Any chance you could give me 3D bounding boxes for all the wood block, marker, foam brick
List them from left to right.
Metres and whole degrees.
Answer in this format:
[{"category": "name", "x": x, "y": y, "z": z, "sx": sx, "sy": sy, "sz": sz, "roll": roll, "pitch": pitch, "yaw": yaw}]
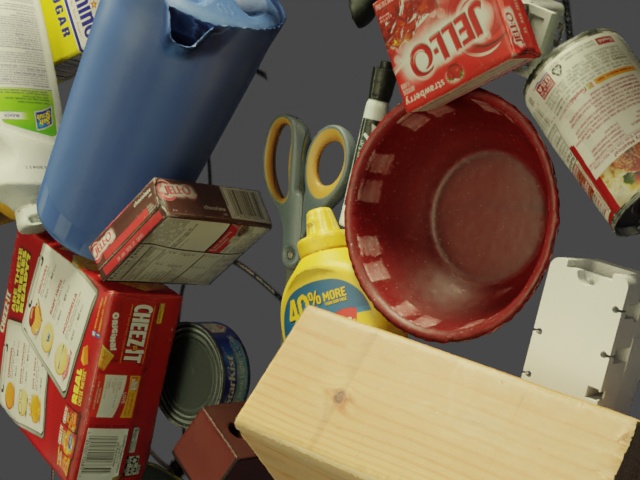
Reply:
[{"category": "foam brick", "x": -0.059, "y": 0.157, "z": 0.798, "sx": 0.053, "sy": 0.078, "sz": 0.051, "roll": 49, "pitch": 118, "yaw": 29}, {"category": "marker", "x": 0.035, "y": -0.068, "z": 0.761, "sx": 0.020, "sy": 0.020, "sz": 0.121, "roll": 19, "pitch": 101, "yaw": 40}, {"category": "wood block", "x": 0.069, "y": 0.122, "z": 0.605, "sx": 0.206, "sy": 0.090, "sz": 0.090, "roll": 18, "pitch": 62, "yaw": 31}]

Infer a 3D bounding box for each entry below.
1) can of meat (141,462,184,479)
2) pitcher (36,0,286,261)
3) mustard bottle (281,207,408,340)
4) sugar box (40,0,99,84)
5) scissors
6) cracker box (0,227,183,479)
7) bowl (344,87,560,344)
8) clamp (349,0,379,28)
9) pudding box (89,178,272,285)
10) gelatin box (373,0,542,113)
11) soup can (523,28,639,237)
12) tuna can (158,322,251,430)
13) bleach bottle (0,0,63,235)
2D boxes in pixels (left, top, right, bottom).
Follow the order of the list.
[{"category": "can of meat", "x": -0.141, "y": 0.238, "z": 0.880, "sx": 0.102, "sy": 0.057, "sz": 0.084, "roll": 17, "pitch": 97, "yaw": 41}, {"category": "pitcher", "x": -0.133, "y": -0.107, "z": 0.840, "sx": 0.145, "sy": 0.148, "sz": 0.243, "roll": 45, "pitch": 122, "yaw": 25}, {"category": "mustard bottle", "x": 0.019, "y": 0.070, "z": 0.745, "sx": 0.096, "sy": 0.058, "sz": 0.191, "roll": -22, "pitch": 73, "yaw": 39}, {"category": "sugar box", "x": -0.240, "y": -0.201, "z": 0.990, "sx": 0.177, "sy": 0.048, "sz": 0.093, "roll": -17, "pitch": 78, "yaw": 41}, {"category": "scissors", "x": -0.005, "y": 0.001, "z": 0.796, "sx": 0.096, "sy": 0.016, "sz": 0.202, "roll": -13, "pitch": 80, "yaw": 41}, {"category": "cracker box", "x": -0.205, "y": 0.090, "z": 0.906, "sx": 0.214, "sy": 0.071, "sz": 0.164, "roll": 26, "pitch": 105, "yaw": 53}, {"category": "bowl", "x": 0.093, "y": -0.016, "z": 0.684, "sx": 0.162, "sy": 0.055, "sz": 0.162, "roll": -2, "pitch": 87, "yaw": 41}, {"category": "clamp", "x": -0.002, "y": -0.265, "z": 0.751, "sx": 0.165, "sy": 0.036, "sz": 0.210, "roll": 20, "pitch": 87, "yaw": 19}, {"category": "pudding box", "x": -0.105, "y": -0.004, "z": 0.820, "sx": 0.090, "sy": 0.113, "sz": 0.039, "roll": -40, "pitch": 60, "yaw": 32}, {"category": "gelatin box", "x": 0.079, "y": -0.125, "z": 0.632, "sx": 0.089, "sy": 0.030, "sz": 0.073, "roll": -23, "pitch": 81, "yaw": 46}, {"category": "soup can", "x": 0.170, "y": -0.062, "z": 0.611, "sx": 0.069, "sy": 0.068, "sz": 0.102, "roll": -45, "pitch": 60, "yaw": 31}, {"category": "tuna can", "x": -0.096, "y": 0.108, "z": 0.860, "sx": 0.086, "sy": 0.033, "sz": 0.086, "roll": -2, "pitch": 87, "yaw": 41}, {"category": "bleach bottle", "x": -0.277, "y": -0.127, "z": 0.925, "sx": 0.068, "sy": 0.102, "sz": 0.251, "roll": -29, "pitch": 71, "yaw": 49}]
